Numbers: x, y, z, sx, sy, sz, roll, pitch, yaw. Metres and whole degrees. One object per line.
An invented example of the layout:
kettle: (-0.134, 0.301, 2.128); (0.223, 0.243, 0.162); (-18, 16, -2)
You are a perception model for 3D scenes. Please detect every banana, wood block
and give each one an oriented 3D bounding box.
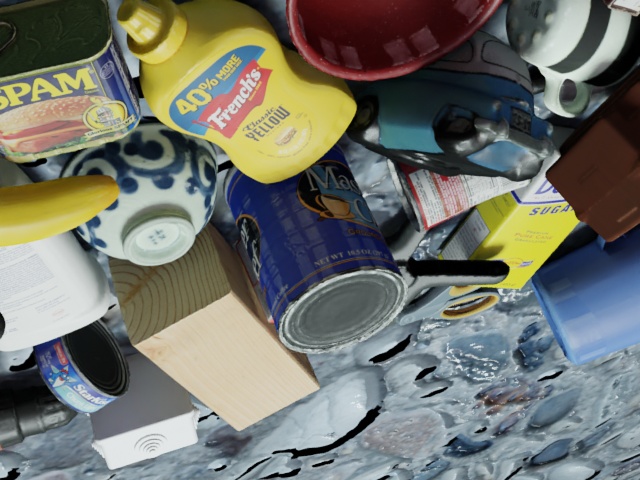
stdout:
banana: (-0.218, -0.025, 0.653); (0.197, 0.037, 0.070); (11, 125, -42)
wood block: (-0.086, 0.076, 0.919); (0.091, 0.090, 0.206); (-28, 145, 6)

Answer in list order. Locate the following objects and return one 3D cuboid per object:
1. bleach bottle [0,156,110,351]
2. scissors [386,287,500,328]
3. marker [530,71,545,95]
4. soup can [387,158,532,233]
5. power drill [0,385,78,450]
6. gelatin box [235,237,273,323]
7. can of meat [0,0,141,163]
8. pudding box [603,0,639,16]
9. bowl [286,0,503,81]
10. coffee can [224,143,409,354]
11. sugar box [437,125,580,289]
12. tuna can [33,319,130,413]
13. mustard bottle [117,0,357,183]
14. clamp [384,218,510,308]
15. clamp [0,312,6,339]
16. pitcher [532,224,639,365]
bleach bottle: (-0.231, -0.020, 0.729); (0.102, 0.068, 0.251); (-22, 144, -5)
scissors: (0.097, 0.063, 1.077); (0.201, 0.016, 0.096); (-9, 141, -21)
marker: (0.137, -0.112, 0.861); (0.121, 0.020, 0.020); (-22, 146, -3)
soup can: (0.115, -0.056, 0.879); (0.102, 0.068, 0.068); (-23, 146, -1)
power drill: (-0.300, 0.125, 0.885); (0.184, 0.057, 0.188); (-15, 145, -13)
gelatin box: (-0.022, 0.029, 0.894); (0.073, 0.089, 0.030); (6, 133, -37)
can of meat: (-0.167, -0.098, 0.657); (0.102, 0.057, 0.084); (-13, 149, 0)
pudding box: (0.213, -0.219, 0.698); (0.039, 0.090, 0.114); (4, 137, -36)
bowl: (0.046, -0.180, 0.682); (0.162, 0.055, 0.162); (-16, 145, -12)
coffee can: (-0.005, 0.001, 0.820); (0.102, 0.140, 0.103); (-16, 145, -12)
sugar box: (0.195, -0.026, 0.988); (0.093, 0.048, 0.176); (3, 138, -34)
tuna can: (-0.198, 0.100, 0.888); (0.034, 0.086, 0.086); (-32, 145, 14)
mustard bottle: (-0.063, -0.108, 0.712); (0.096, 0.058, 0.191); (-37, 143, 19)
clamp: (0.084, 0.028, 0.972); (0.172, 0.039, 0.120); (-35, 110, 24)
clamp: (-0.302, 0.000, 0.686); (0.165, 0.036, 0.210); (8, 142, 15)
pitcher: (0.342, 0.025, 1.089); (0.243, 0.149, 0.145); (-25, 162, 7)
